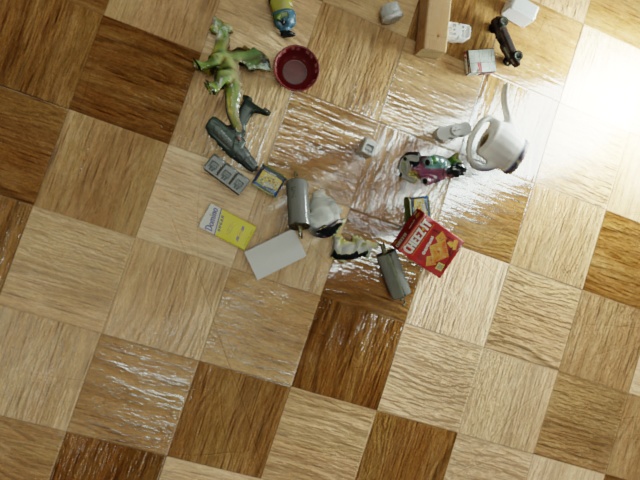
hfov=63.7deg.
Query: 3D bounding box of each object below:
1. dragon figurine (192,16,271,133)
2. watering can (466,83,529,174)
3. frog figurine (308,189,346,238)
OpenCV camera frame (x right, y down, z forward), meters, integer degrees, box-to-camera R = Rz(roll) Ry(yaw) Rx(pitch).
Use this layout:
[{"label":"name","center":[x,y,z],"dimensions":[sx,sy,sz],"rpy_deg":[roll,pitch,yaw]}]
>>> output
[{"label":"dragon figurine","center":[-0.276,-0.564,1.716],"dimensions":[0.244,0.121,0.412],"rpy_deg":[-30,83,-15]},{"label":"watering can","center":[0.684,-0.394,1.918],"dimensions":[0.223,0.104,0.349],"rpy_deg":[32,84,-10]},{"label":"frog figurine","center":[0.005,-0.091,1.806],"dimensions":[0.137,0.120,0.162],"rpy_deg":[-28,60,-1]}]
